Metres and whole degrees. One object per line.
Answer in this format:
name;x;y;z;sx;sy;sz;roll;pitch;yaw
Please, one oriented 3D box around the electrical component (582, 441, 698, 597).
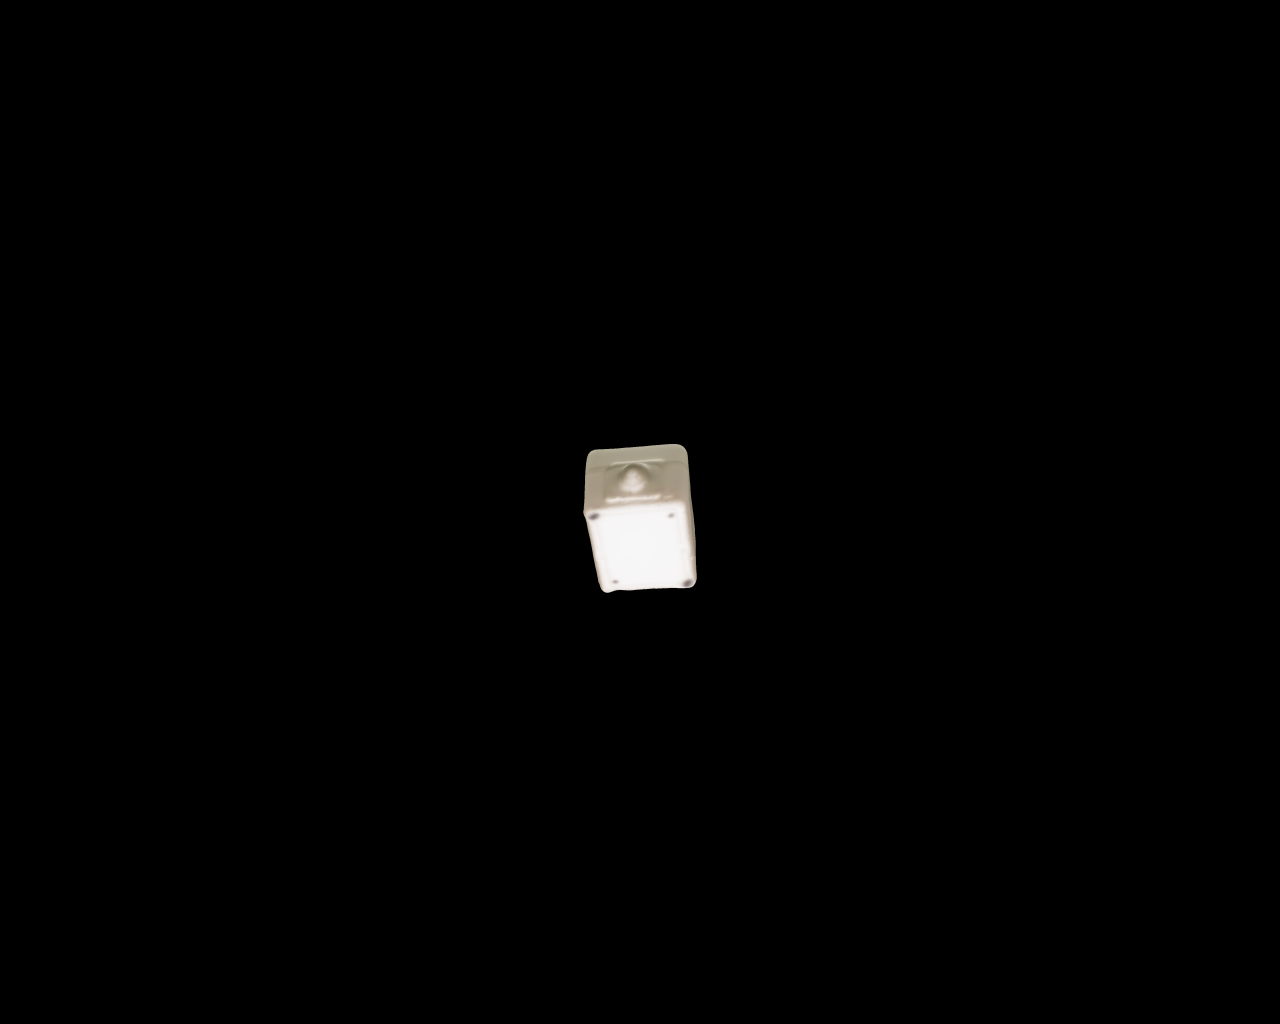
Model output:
electrical component;0.001;-0.003;0.650;0.062;0.061;0.096;-4;-43;4
